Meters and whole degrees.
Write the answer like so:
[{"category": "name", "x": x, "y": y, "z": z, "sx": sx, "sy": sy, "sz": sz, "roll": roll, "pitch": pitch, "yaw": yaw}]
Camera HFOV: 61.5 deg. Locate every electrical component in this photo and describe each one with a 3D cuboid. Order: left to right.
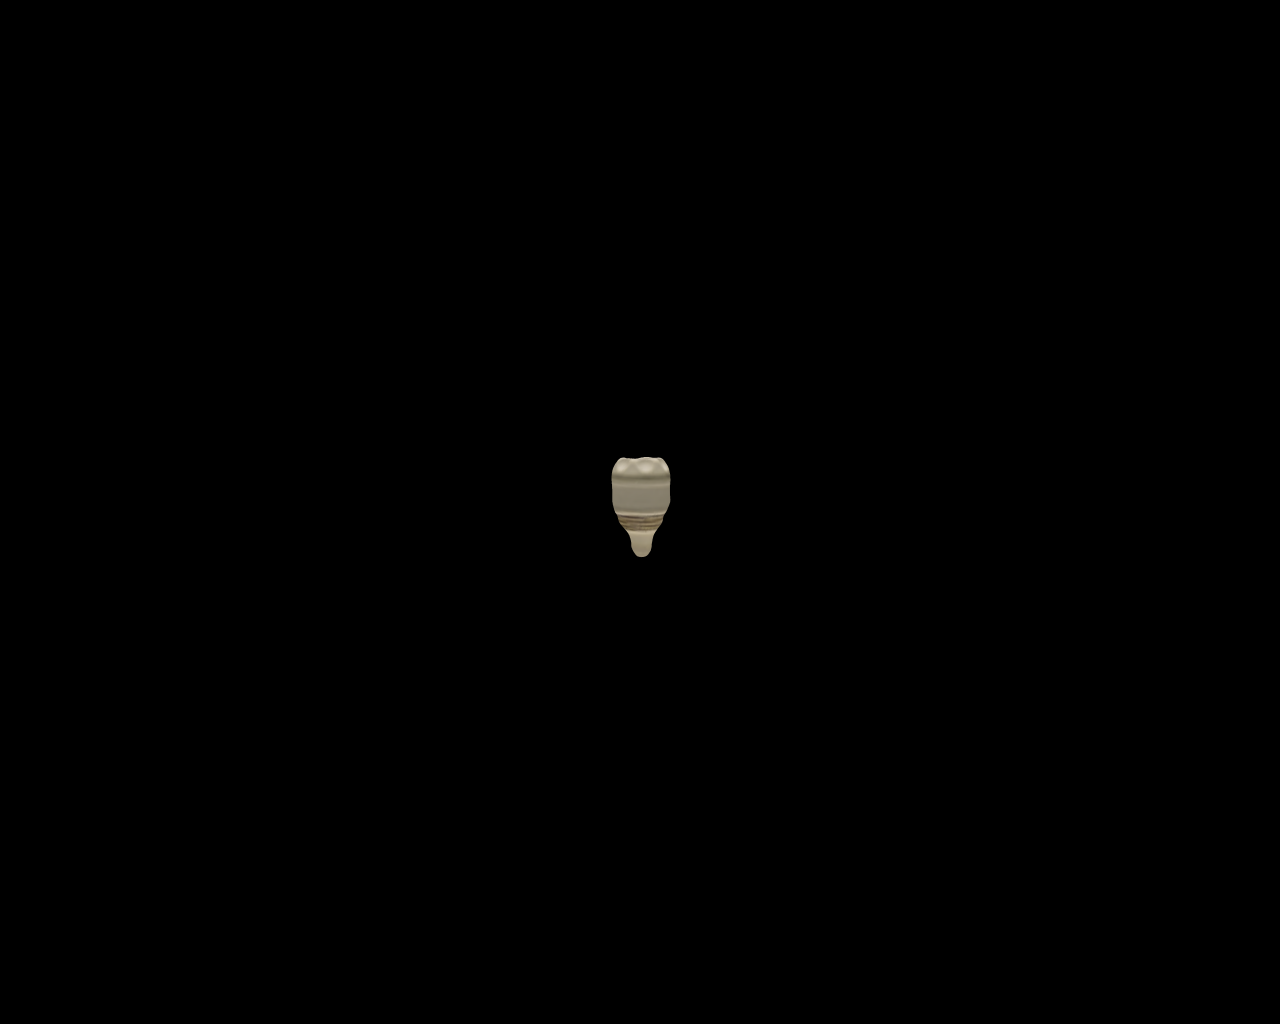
[{"category": "electrical component", "x": 0.001, "y": -0.003, "z": 0.650, "sx": 0.035, "sy": 0.061, "sz": 0.035, "roll": 0, "pitch": 7, "yaw": 0}]
